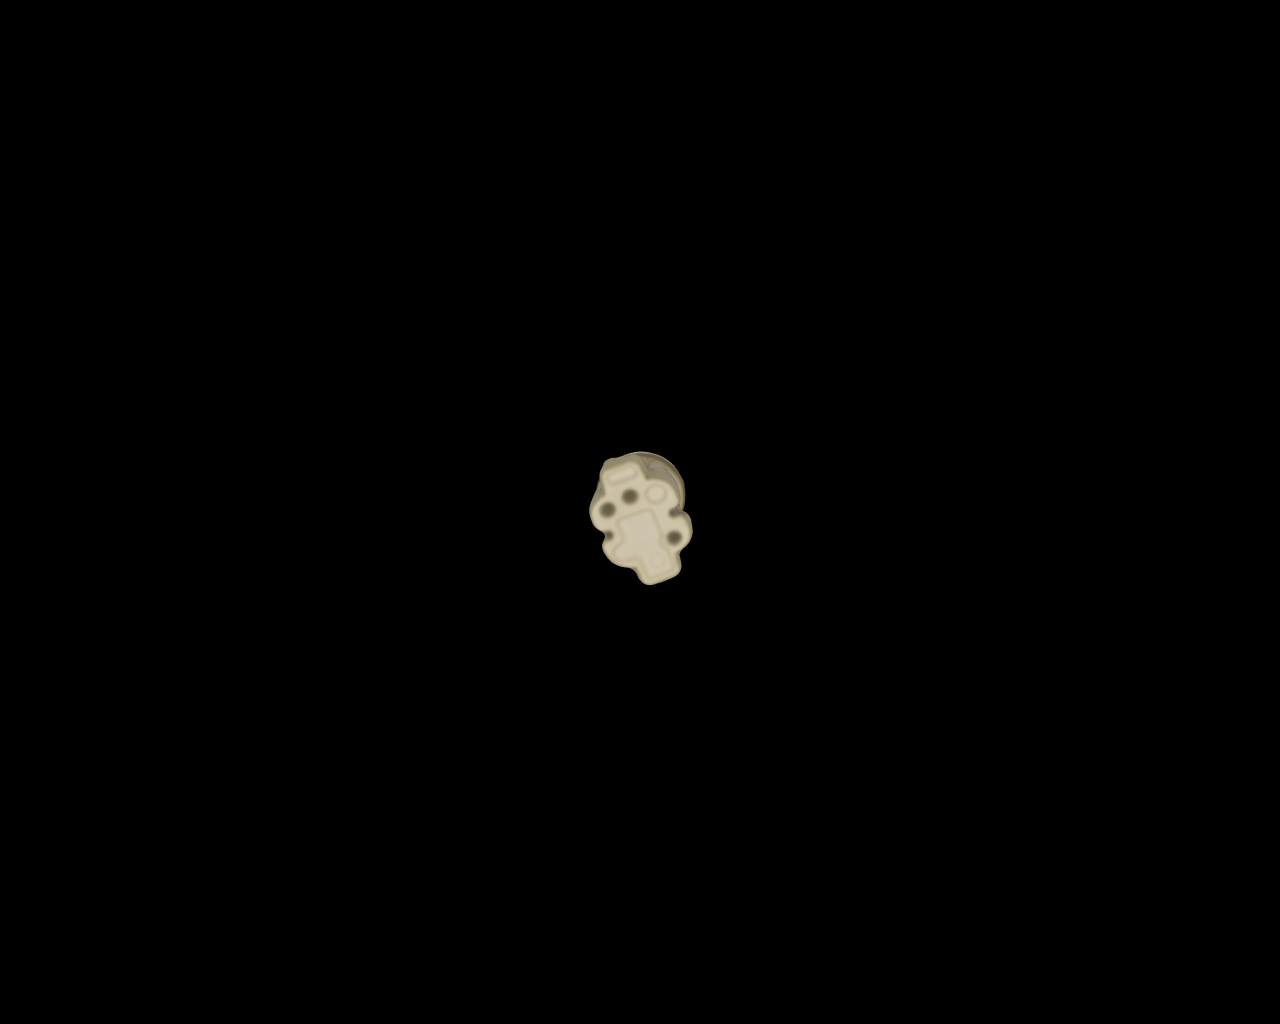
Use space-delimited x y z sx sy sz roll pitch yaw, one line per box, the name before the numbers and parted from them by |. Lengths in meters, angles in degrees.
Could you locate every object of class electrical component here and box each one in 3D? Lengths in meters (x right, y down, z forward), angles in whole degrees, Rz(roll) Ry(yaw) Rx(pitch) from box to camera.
electrical component | 0.001 -0.003 0.650 0.058 0.078 0.057 -19 20 7
